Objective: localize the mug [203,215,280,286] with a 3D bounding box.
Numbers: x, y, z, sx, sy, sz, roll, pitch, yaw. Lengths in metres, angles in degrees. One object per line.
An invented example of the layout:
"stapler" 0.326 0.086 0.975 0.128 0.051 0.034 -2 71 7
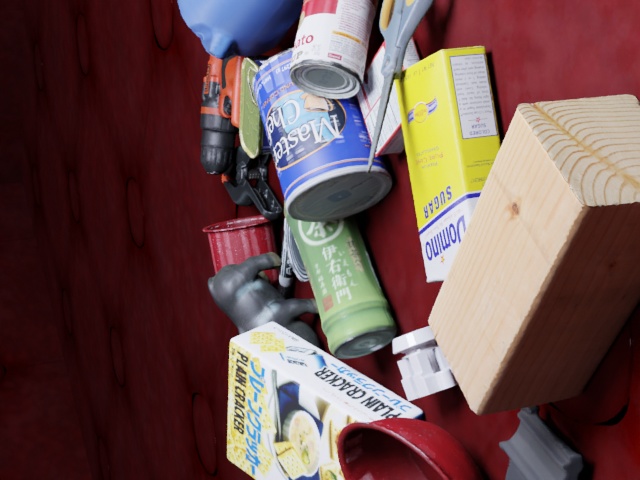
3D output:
"mug" -0.090 0.016 1.323 0.117 0.093 0.081 -51 -48 -78

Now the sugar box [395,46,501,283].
"sugar box" 0.107 -0.056 0.848 0.093 0.048 0.176 165 98 -70

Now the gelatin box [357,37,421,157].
"gelatin box" 0.066 -0.126 0.947 0.089 0.030 0.073 127 130 -61

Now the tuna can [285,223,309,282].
"tuna can" -0.008 0.001 1.168 0.086 0.033 0.086 172 90 -69

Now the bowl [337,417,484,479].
"bowl" 0.091 0.209 0.920 0.162 0.055 0.162 34 143 30

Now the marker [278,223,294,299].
"marker" -0.038 0.026 1.272 0.020 0.020 0.121 -124 34 -49

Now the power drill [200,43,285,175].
"power drill" -0.100 -0.166 1.266 0.188 0.057 0.184 -163 78 -69

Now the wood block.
"wood block" 0.152 0.015 0.702 0.206 0.090 0.091 106 149 -45

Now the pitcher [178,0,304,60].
"pitcher" -0.044 -0.294 1.057 0.243 0.144 0.149 -27 84 63

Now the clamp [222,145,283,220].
"clamp" -0.082 -0.073 1.320 0.172 0.039 0.120 153 120 -67

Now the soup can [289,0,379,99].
"soup can" 0.014 -0.186 0.959 0.069 0.068 0.102 144 140 -66

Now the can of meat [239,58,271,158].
"can of meat" -0.036 -0.142 1.123 0.057 0.083 0.102 -130 39 -54

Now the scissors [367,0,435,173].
"scissors" 0.068 -0.156 0.852 0.096 0.016 0.201 -45 31 49

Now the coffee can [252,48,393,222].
"coffee can" 0.001 -0.101 1.020 0.103 0.102 0.140 124 134 -59
